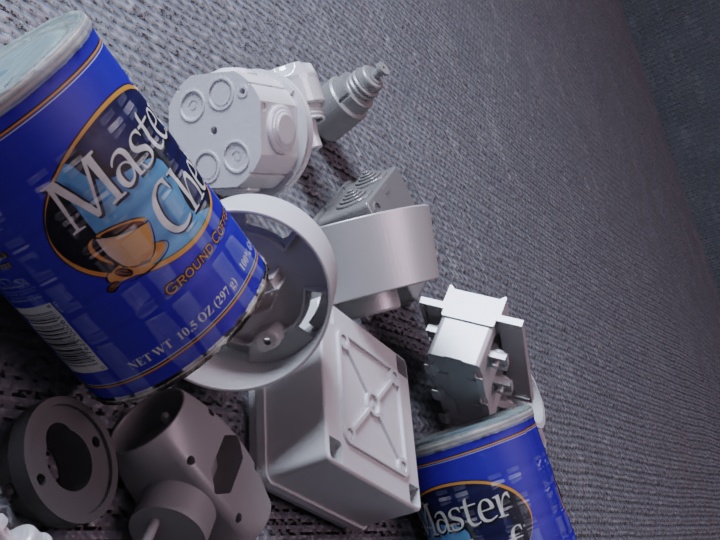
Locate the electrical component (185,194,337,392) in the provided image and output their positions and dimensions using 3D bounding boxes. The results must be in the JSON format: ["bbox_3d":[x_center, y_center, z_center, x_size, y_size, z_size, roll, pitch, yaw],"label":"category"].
[{"bbox_3d":[-0.062,0.010,0.576,0.099,0.099,0.064,62,19,-15],"label":"electrical component"}]

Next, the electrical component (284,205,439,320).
[{"bbox_3d":[0.000,0.000,0.701,0.108,0.108,0.060,-11,86,-66],"label":"electrical component"}]

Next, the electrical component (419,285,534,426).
[{"bbox_3d":[0.087,0.074,0.822,0.121,0.079,0.063,71,38,-54],"label":"electrical component"}]

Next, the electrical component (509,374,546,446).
[{"bbox_3d":[0.121,0.116,0.914,0.050,0.056,0.089,-11,81,-66],"label":"electrical component"}]

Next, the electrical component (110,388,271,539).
[{"bbox_3d":[-0.085,0.109,0.507,0.077,0.043,0.079,57,27,-25],"label":"electrical component"}]

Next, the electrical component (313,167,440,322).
[{"bbox_3d":[0.016,-0.022,0.817,0.099,0.048,0.099,63,26,-15],"label":"electrical component"}]

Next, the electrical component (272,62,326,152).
[{"bbox_3d":[-0.045,-0.115,0.775,0.043,0.043,0.062,-11,82,-66],"label":"electrical component"}]

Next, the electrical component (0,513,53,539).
[{"bbox_3d":[-0.120,0.126,0.422,0.078,0.040,0.040,57,26,-23],"label":"electrical component"}]

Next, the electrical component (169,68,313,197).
[{"bbox_3d":[-0.073,-0.082,0.646,0.051,0.080,0.080,-5,75,-60],"label":"electrical component"}]

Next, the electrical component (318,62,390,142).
[{"bbox_3d":[-0.009,-0.132,0.829,0.040,0.078,0.040,34,37,-30],"label":"electrical component"}]

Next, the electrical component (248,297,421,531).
[{"bbox_3d":[-0.015,0.089,0.652,0.109,0.056,0.108,40,37,-47],"label":"electrical component"}]
